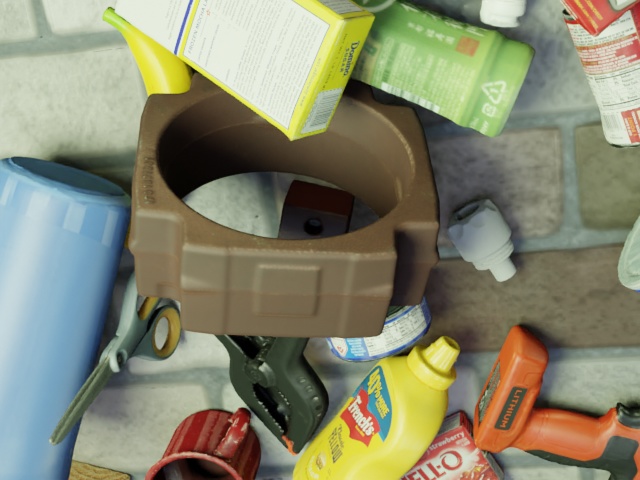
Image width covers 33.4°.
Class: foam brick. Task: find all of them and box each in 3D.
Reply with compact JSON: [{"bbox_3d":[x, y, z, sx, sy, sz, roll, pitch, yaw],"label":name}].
[{"bbox_3d":[-0.006,0.001,0.838,0.053,0.051,0.078,11,114,4],"label":"foam brick"}]

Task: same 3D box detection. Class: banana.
[{"bbox_3d":[-0.127,-0.082,0.832,0.070,0.037,0.198,9,113,20],"label":"banana"}]

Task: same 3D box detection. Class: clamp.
[{"bbox_3d":[-0.052,0.092,0.870,0.165,0.036,0.210,18,138,31],"label":"clamp"}]

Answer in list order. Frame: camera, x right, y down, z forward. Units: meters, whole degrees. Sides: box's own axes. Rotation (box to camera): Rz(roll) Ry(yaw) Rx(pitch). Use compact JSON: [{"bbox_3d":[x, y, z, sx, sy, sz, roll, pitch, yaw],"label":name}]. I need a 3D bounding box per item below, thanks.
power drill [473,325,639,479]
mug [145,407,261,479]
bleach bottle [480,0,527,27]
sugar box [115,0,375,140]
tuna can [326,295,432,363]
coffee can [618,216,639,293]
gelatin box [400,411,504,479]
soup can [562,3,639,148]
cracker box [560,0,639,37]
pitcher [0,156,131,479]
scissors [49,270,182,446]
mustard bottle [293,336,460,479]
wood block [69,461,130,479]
[{"bbox_3d":[0.230,0.135,0.854,0.187,0.057,0.185,20,114,0],"label":"power drill"},{"bbox_3d":[-0.091,0.190,0.913,0.093,0.081,0.117,28,114,-3],"label":"mug"},{"bbox_3d":[0.128,-0.267,0.700,0.102,0.068,0.251,8,116,6],"label":"bleach bottle"},{"bbox_3d":[-0.055,-0.153,0.722,0.176,0.048,0.093,39,123,23],"label":"sugar box"},{"bbox_3d":[0.043,0.060,0.836,0.086,0.086,0.034,-14,112,14],"label":"tuna can"},{"bbox_3d":[0.304,0.024,0.772,0.140,0.102,0.103,31,114,-5],"label":"coffee can"},{"bbox_3d":[0.102,0.198,0.915,0.089,0.030,0.073,-29,105,18],"label":"gelatin box"},{"bbox_3d":[0.217,-0.123,0.742,0.069,0.068,0.102,-19,109,16],"label":"soup can"},{"bbox_3d":[0.196,-0.254,0.632,0.214,0.072,0.164,-39,112,16],"label":"cracker box"},{"bbox_3d":[-0.227,0.063,0.832,0.144,0.149,0.243,11,101,-42],"label":"pitcher"},{"bbox_3d":[-0.151,0.099,0.835,0.016,0.201,0.096,0,137,21],"label":"scissors"},{"bbox_3d":[0.051,0.152,0.867,0.058,0.096,0.192,27,114,-21],"label":"mustard bottle"},{"bbox_3d":[-0.241,0.314,0.984,0.090,0.090,0.206,13,114,4],"label":"wood block"}]
